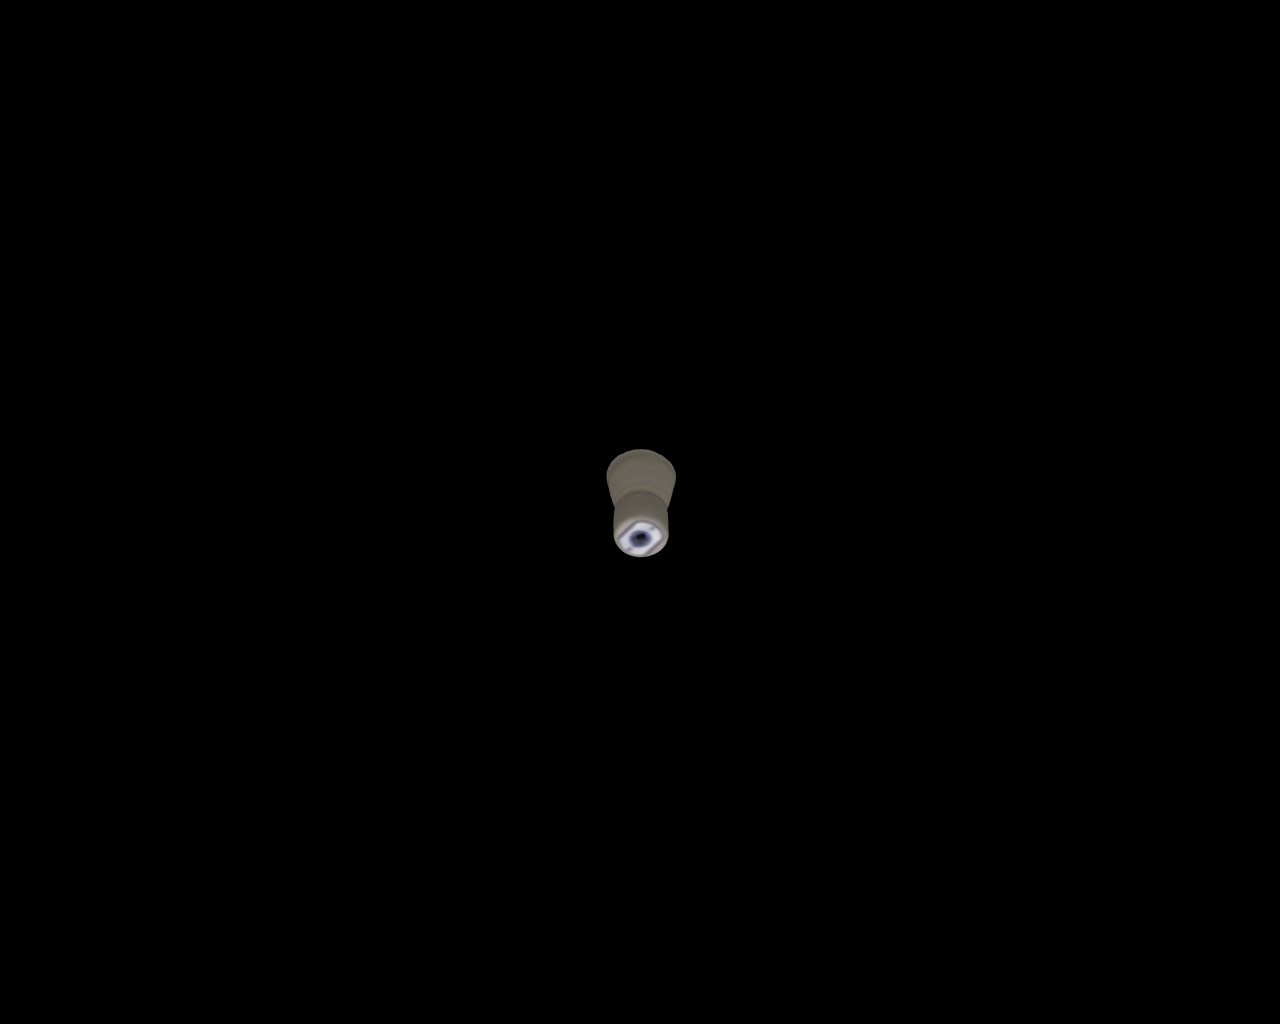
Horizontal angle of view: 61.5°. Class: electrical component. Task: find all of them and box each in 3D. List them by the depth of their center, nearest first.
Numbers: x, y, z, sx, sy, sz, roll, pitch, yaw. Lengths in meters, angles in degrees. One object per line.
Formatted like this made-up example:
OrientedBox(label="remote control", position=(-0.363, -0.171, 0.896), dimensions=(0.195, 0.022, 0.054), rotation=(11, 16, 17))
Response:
OrientedBox(label="electrical component", position=(0.001, -0.003, 0.650), dimensions=(0.044, 0.044, 0.065), rotation=(0, 38, 0))
